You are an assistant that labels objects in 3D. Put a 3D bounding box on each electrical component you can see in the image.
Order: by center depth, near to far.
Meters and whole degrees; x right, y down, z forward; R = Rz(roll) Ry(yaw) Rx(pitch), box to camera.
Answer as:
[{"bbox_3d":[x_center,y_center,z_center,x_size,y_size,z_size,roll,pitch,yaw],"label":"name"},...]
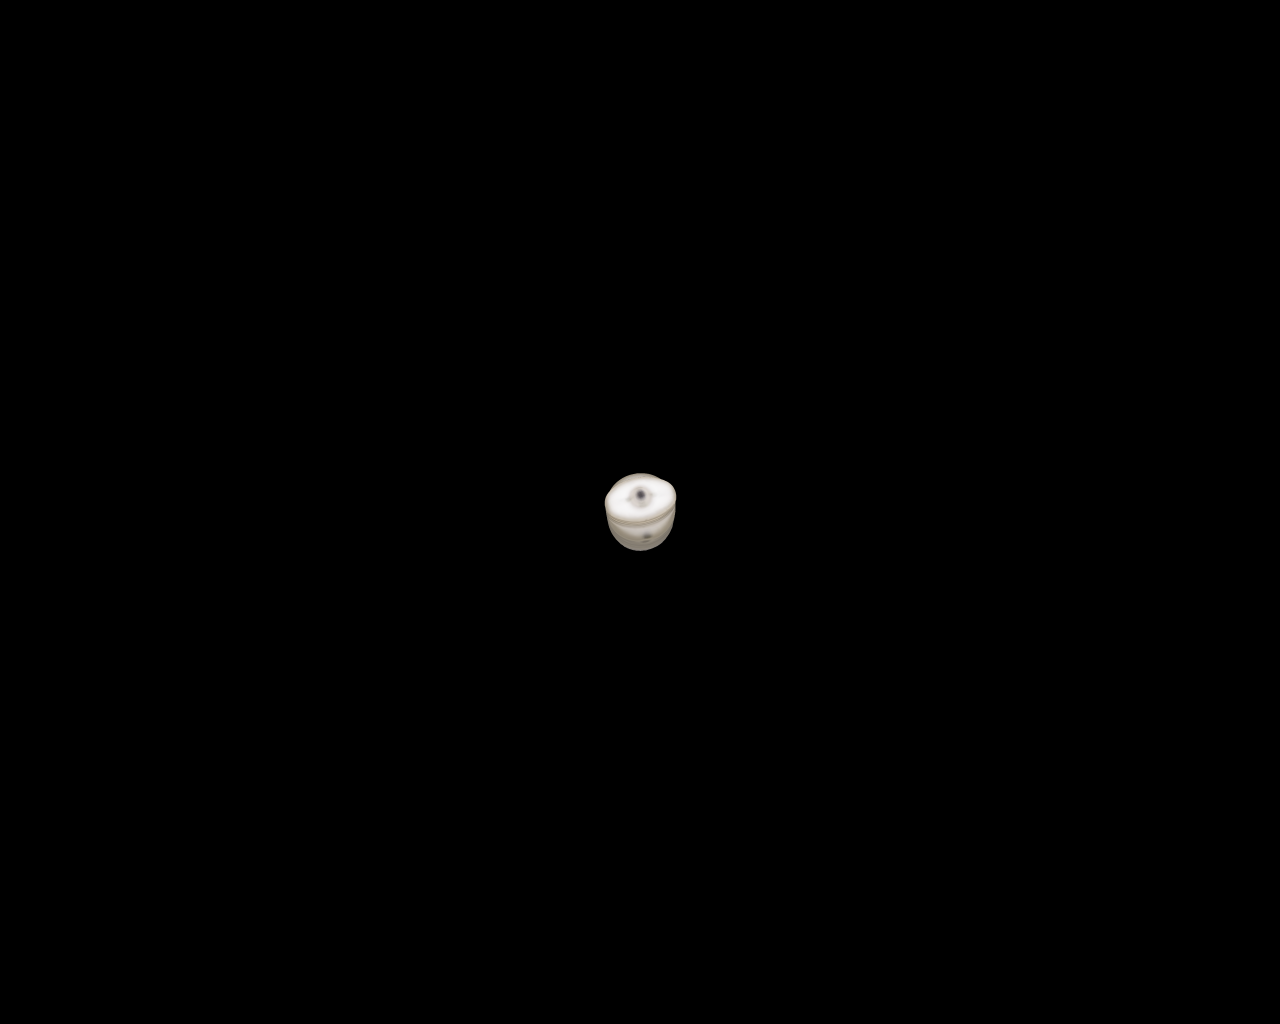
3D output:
[{"bbox_3d":[0.001,-0.003,0.650,0.043,0.043,0.081,0,-11,0],"label":"electrical component"}]
